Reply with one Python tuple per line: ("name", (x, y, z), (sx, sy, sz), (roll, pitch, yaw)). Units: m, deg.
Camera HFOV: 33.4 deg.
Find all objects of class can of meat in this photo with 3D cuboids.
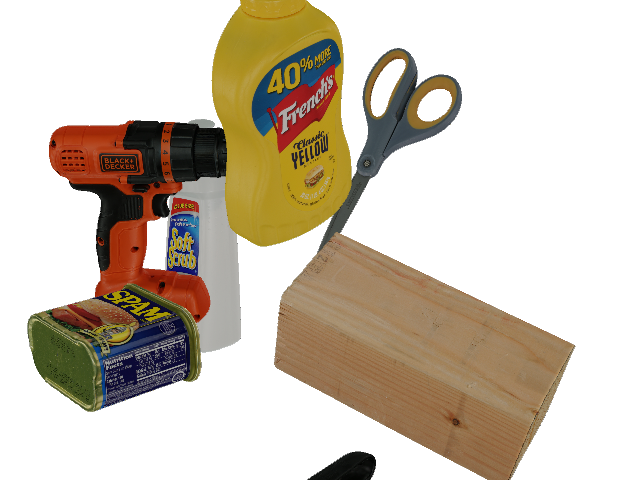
("can of meat", (-0.149, 0.075, 0.762), (0.083, 0.057, 0.102), (-16, 24, -38))

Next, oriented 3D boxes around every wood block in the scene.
("wood block", (0.076, 0.090, 0.828), (0.206, 0.091, 0.090), (26, 48, 17))

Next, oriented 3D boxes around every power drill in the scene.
("power drill", (-0.141, -0.018, 0.956), (0.184, 0.188, 0.057), (2, 27, 6))

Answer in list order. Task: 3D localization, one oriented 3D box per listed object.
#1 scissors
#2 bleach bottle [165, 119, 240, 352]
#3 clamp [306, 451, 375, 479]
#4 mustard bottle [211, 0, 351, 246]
("scissors", (0.061, -0.069, 0.914), (0.096, 0.202, 0.016), (9, -11, 21))
("bleach bottle", (-0.130, -0.010, 1.150), (0.067, 0.251, 0.103), (-17, 31, -33))
("clamp", (-0.049, 0.191, 0.640), (0.210, 0.036, 0.164), (-4, 28, 2))
("mustard bottle", (-0.025, -0.095, 0.691), (0.096, 0.192, 0.058), (-32, 45, -31))
